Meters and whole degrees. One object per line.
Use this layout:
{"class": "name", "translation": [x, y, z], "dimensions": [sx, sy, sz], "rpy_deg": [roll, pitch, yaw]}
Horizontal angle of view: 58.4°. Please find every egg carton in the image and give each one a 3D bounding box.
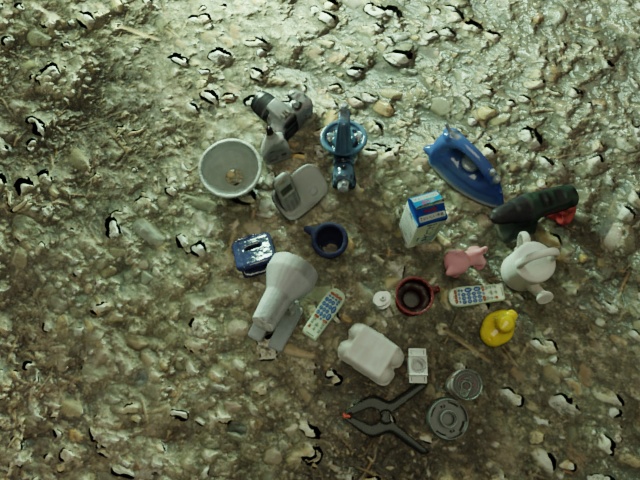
{"class": "egg carton", "translation": [0.123, 0.274, 1.379], "dimensions": [0.150, 0.069, 0.107], "rpy_deg": [31, 78, 9]}

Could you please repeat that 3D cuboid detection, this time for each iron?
{"class": "iron", "translation": [0.391, -0.193, 1.465], "dimensions": [0.119, 0.141, 0.258], "rpy_deg": [-43, 78, -10]}

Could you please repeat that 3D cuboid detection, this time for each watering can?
{"class": "watering can", "translation": [0.510, 0.063, 1.364], "dimensions": [0.101, 0.194, 0.172], "rpy_deg": [-31, 76, -7]}

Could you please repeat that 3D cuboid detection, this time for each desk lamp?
{"class": "desk lamp", "translation": [-0.092, 0.147, 1.345], "dimensions": [0.118, 0.213, 0.203], "rpy_deg": [24, 76, 8]}

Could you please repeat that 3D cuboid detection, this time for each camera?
{"class": "camera", "translation": [-0.110, -0.356, 1.543], "dimensions": [0.136, 0.101, 0.143], "rpy_deg": [40, 79, 11]}

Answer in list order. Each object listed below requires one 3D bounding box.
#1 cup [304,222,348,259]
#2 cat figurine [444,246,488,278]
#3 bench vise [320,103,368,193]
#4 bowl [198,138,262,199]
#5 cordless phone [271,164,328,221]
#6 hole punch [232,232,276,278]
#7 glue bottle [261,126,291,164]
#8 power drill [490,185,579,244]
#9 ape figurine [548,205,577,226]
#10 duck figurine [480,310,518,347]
{"class": "cup", "translation": [0.013, 0.005, 1.443], "dimensions": [0.117, 0.095, 0.092], "rpy_deg": [26, 77, 8]}
{"class": "cat figurine", "translation": [0.355, 0.048, 1.411], "dimensions": [0.128, 0.118, 0.067], "rpy_deg": [-22, 75, -4]}
{"class": "bench vise", "translation": [0.071, -0.234, 1.443], "dimensions": [0.121, 0.220, 0.207], "rpy_deg": [-17, 75, -3]}
{"class": "bowl", "translation": [-0.230, -0.178, 1.510], "dimensions": [0.167, 0.075, 0.167], "rpy_deg": [0, 74, 1]}
{"class": "cordless phone", "translation": [-0.056, -0.138, 1.438], "dimensions": [0.148, 0.185, 0.094], "rpy_deg": [-43, 77, -10]}
{"class": "hole punch", "translation": [-0.167, 0.032, 1.442], "dimensions": [0.108, 0.091, 0.101], "rpy_deg": [-19, 75, -4]}
{"class": "glue bottle", "translation": [-0.120, -0.250, 1.477], "dimensions": [0.078, 0.173, 0.037], "rpy_deg": [-17, 74, -3]}
{"class": "power drill", "translation": [0.498, -0.060, 1.391], "dimensions": [0.229, 0.208, 0.075], "rpy_deg": [-20, 75, -4]}
{"class": "ape figurine", "translation": [0.619, -0.080, 1.453], "dimensions": [0.076, 0.092, 0.078], "rpy_deg": [-13, 74, -2]}
{"class": "duck figurine", "translation": [0.436, 0.209, 1.381], "dimensions": [0.077, 0.086, 0.105], "rpy_deg": [42, 80, 12]}
